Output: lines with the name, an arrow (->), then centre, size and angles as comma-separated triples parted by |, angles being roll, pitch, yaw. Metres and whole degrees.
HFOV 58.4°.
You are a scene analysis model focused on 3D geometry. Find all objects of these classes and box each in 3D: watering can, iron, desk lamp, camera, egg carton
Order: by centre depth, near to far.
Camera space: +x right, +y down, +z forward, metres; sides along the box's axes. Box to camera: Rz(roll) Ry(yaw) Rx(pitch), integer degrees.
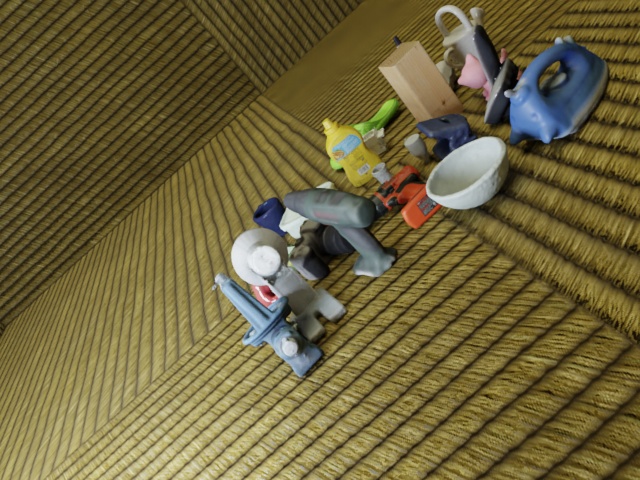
iron -> 0.441, -0.298, 1.072 | 0.258, 0.142, 0.118 | -50, 26, -16
desk lamp -> -0.075, 0.076, 1.152 | 0.118, 0.214, 0.202 | -46, 25, -7
camera -> 0.012, 0.005, 1.274 | 0.136, 0.101, 0.143 | -6, 43, 53
watering can -> 0.371, -0.527, 1.482 | 0.100, 0.194, 0.173 | -16, 36, 44
egg carton -> 0.312, -0.420, 1.547 | 0.107, 0.069, 0.150 | -24, 31, 35

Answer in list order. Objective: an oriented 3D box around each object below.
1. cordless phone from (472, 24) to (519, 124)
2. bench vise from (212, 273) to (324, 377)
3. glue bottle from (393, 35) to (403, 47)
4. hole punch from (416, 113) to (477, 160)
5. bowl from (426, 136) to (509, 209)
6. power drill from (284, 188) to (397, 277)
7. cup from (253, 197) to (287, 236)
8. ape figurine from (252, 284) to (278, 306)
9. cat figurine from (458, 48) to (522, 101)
cordless phone -> 0.363, -0.357, 1.230 | 0.094, 0.185, 0.148 | -21, 32, 39
bench vise -> -0.094, 0.142, 1.067 | 0.206, 0.220, 0.122 | -3, 46, 55
glue bottle -> 0.261, -0.517, 1.655 | 0.078, 0.173, 0.037 | -39, 25, 8
hole punch -> 0.283, -0.248, 1.289 | 0.101, 0.091, 0.108 | -39, 25, 9
bowl -> 0.289, -0.113, 1.081 | 0.167, 0.075, 0.167 | -34, 26, 19
power drill -> 0.048, -0.022, 1.133 | 0.228, 0.209, 0.076 | -1, 47, 55
cup -> -0.129, -0.059, 1.594 | 0.092, 0.095, 0.117 | -46, 25, -8
ape figurine -> -0.114, 0.123, 1.282 | 0.076, 0.092, 0.077 | -45, 25, -4
cat figurine -> 0.387, -0.390, 1.329 | 0.127, 0.118, 0.067 | -32, 27, 22
